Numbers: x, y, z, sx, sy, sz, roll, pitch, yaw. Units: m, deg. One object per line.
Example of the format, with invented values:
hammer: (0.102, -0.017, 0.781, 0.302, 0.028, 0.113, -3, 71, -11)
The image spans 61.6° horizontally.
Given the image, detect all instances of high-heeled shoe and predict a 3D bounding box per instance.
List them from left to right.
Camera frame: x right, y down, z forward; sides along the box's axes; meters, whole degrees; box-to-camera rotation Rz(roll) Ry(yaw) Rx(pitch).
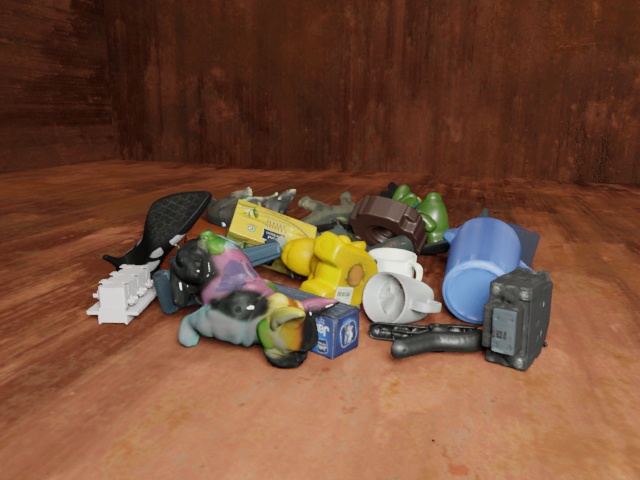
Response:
high-heeled shoe: (-0.271, 0.003, 0.966, 0.249, 0.086, 0.145, -29, -23, 9)

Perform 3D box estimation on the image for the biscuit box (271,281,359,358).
biscuit box: (-0.038, 0.111, 0.790, 0.203, 0.059, 0.063, 12, 16, 40)

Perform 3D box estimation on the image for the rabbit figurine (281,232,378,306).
rabbit figurine: (0.013, 0.034, 0.893, 0.162, 0.121, 0.173, -4, 15, -42)

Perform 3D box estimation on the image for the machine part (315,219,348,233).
machine part: (-0.002, -0.004, 1.200, 0.139, 0.084, 0.039, -19, 12, -24)

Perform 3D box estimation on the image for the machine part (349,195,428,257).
machine part: (0.147, -0.023, 1.170, 0.180, 0.179, 0.056, 10, 58, 34)

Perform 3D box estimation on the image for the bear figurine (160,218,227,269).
bear figurine: (-0.221, 0.014, 1.123, 0.196, 0.131, 0.120, 18, 19, -16)

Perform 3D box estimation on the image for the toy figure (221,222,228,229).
toy figure: (-0.195, -0.004, 1.260, 0.057, 0.064, 0.155, 34, -10, -31)

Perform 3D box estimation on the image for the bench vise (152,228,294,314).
bench vise: (-0.164, 0.041, 0.925, 0.241, 0.128, 0.224, -17, 8, -16)

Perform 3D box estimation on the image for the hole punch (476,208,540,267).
hole punch: (0.361, 0.020, 1.066, 0.116, 0.142, 0.092, 10, 15, -13)

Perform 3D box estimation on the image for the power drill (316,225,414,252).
power drill: (0.059, 0.031, 1.089, 0.232, 0.085, 0.207, -18, 17, -32)

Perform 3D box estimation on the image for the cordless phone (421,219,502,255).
cordless phone: (0.318, 0.012, 1.221, 0.146, 0.088, 0.184, -11, -1, -38)

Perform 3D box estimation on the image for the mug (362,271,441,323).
mug: (0.140, 0.092, 0.836, 0.110, 0.080, 0.107, 3, -3, 42)

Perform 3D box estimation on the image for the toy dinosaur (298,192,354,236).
toy dinosaur: (0.023, -0.042, 1.351, 0.471, 0.104, 0.199, -19, 27, -35)

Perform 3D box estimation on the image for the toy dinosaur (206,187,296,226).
toy dinosaur: (-0.221, -0.068, 1.432, 0.405, 0.131, 0.192, 3, 12, 34)

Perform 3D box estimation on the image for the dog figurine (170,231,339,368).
dog figurine: (-0.087, 0.074, 0.717, 0.219, 0.191, 0.108, -8, -1, 35)

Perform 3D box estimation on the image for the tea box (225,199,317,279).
tea box: (-0.098, -0.002, 1.056, 0.169, 0.068, 0.098, 19, 42, -13)

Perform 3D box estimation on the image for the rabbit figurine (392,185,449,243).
rabbit figurine: (0.222, -0.048, 1.316, 0.170, 0.158, 0.121, -11, 25, -8)

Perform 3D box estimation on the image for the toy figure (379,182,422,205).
toy figure: (0.238, -0.076, 1.421, 0.180, 0.082, 0.089, 38, 27, -31)

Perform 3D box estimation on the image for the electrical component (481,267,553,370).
electrical component: (0.265, 0.105, 0.719, 0.058, 0.114, 0.134, 6, 14, 37)
